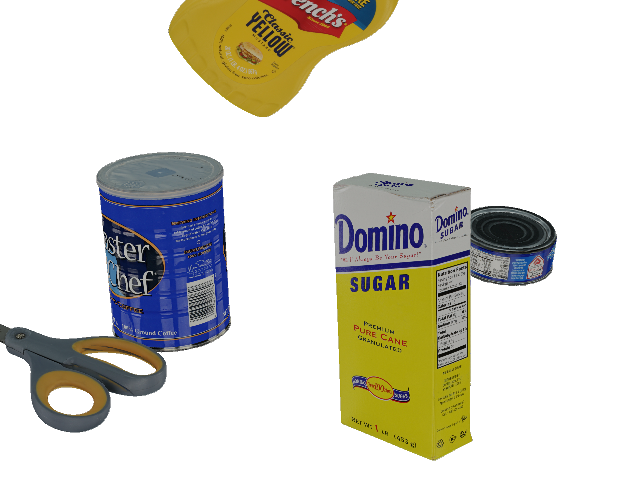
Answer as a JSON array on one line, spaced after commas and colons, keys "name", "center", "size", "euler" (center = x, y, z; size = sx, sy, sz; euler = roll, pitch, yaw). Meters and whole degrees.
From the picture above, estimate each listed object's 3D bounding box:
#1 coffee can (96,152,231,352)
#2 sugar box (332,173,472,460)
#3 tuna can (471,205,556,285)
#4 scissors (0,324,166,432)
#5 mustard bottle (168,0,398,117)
[{"name": "coffee can", "center": [-0.129, 0.008, 0.892], "size": [0.103, 0.140, 0.103], "euler": [-1, 22, 0]}, {"name": "sugar box", "center": [0.054, 0.048, 0.712], "size": [0.048, 0.176, 0.094], "euler": [-17, 19, -39]}, {"name": "tuna can", "center": [0.160, 0.003, 0.923], "size": [0.086, 0.034, 0.086], "euler": [2, 29, -1]}, {"name": "scissors", "center": [-0.202, 0.080, 0.708], "size": [0.202, 0.016, 0.096], "euler": [9, 32, 13]}, {"name": "mustard bottle", "center": [-0.005, -0.163, 0.687], "size": [0.192, 0.096, 0.058], "euler": [-34, 24, 34]}]
